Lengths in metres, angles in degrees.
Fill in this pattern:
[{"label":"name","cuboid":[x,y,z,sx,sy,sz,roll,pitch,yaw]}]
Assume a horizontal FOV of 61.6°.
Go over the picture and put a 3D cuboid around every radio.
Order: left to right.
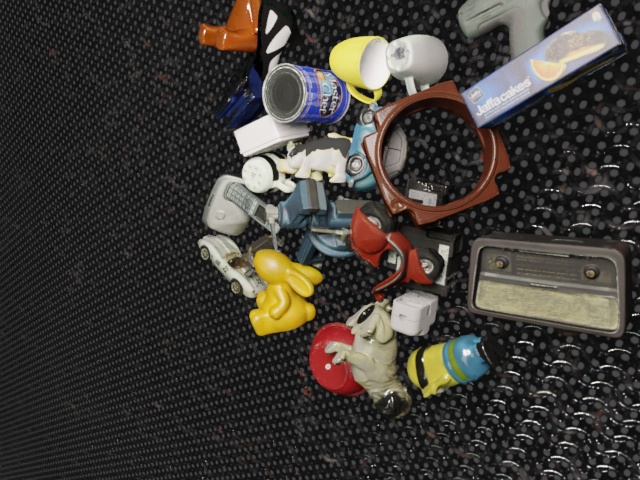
[{"label":"radio","cuboid":[0.351,0.060,0.829,0.230,0.073,0.131,6,103,35]}]

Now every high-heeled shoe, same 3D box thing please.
[{"label":"high-heeled shoe","cuboid":[-0.134,-0.358,1.056,0.249,0.145,0.086,-29,54,27]}]

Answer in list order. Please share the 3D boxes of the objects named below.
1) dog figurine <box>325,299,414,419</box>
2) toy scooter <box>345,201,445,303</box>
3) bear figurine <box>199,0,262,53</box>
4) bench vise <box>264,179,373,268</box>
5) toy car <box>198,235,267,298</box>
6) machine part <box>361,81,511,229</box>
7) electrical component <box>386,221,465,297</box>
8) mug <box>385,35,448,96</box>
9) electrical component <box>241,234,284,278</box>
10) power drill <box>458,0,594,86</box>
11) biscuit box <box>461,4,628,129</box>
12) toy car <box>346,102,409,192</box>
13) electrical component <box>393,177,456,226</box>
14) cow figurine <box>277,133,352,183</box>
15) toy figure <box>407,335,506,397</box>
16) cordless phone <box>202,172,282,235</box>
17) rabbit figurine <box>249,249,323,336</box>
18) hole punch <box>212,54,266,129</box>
[{"label":"dog figurine","cuboid":[0.129,0.229,1.033,0.190,0.121,0.172,41,97,-11]},{"label":"toy scooter","cuboid":[0.109,0.030,0.926,0.184,0.075,0.135,43,115,11]},{"label":"bear figurine","cuboid":[-0.158,-0.478,1.068,0.120,0.132,0.195,36,126,43]},{"label":"bench vise","cuboid":[-0.005,-0.012,1.021,0.240,0.224,0.129,112,143,-56]},{"label":"toy car","cuboid":[-0.201,0.055,1.237,0.202,0.073,0.056,44,125,21]},{"label":"machine part","cuboid":[0.181,-0.133,0.854,0.201,0.087,0.201,-21,85,6]},{"label":"electrical component","cuboid":[0.183,0.029,0.959,0.134,0.058,0.114,15,106,34]},{"label":"mug","cuboid":[0.152,-0.286,0.887,0.081,0.107,0.109,5,100,37]},{"label":"electrical component","cuboid":[-0.125,0.029,1.165,0.045,0.102,0.078,19,132,49]},{"label":"power drill","cuboid":[0.325,-0.315,0.772,0.232,0.086,0.207,-17,94,37]},{"label":"biscuit box","cuboid":[0.297,-0.225,0.727,0.203,0.059,0.063,-30,79,36]},{"label":"toy car","cuboid":[0.107,-0.157,0.960,0.103,0.109,0.161,14,91,9]},{"label":"electrical component","cuboid":[0.174,-0.074,0.951,0.119,0.048,0.074,20,110,30]},{"label":"cow figurine","cuboid":[-0.011,-0.164,1.053,0.168,0.068,0.098,12,100,28]},{"label":"toy figure","cuboid":[0.234,0.213,0.944,0.180,0.082,0.089,-41,55,42]},{"label":"cordless phone","cuboid":[-0.160,-0.052,1.184,0.184,0.089,0.146,39,119,19]},{"label":"rabbit figurine","cuboid":[-0.081,0.099,1.115,0.163,0.122,0.173,-7,108,22]},{"label":"hole punch","cuboid":[-0.136,-0.272,1.033,0.092,0.116,0.142,34,140,-23]}]
